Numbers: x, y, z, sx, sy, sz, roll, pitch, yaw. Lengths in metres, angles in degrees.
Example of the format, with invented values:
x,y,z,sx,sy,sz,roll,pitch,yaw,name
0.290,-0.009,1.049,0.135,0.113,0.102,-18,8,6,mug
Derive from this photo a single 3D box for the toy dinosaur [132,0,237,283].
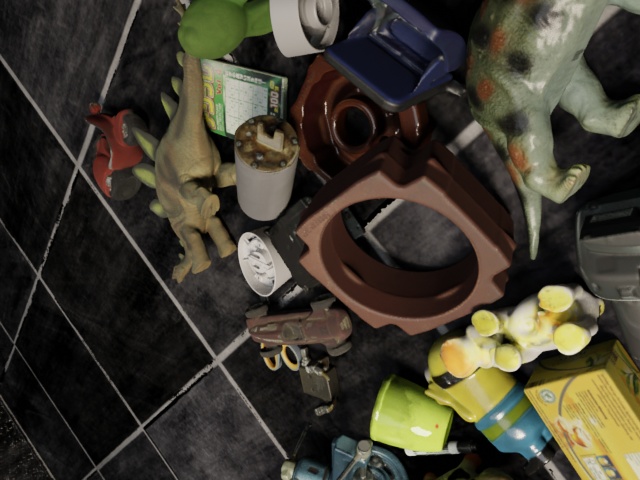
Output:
x,y,z,sx,sy,sz,roll,pitch,yaw,name
-0.202,-0.111,0.819,0.199,0.105,0.470,38,131,20,toy dinosaur

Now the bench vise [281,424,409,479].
x,y,z,sx,sy,sz,roll,pitch,yaw,name
0.042,0.354,0.820,0.224,0.129,0.240,22,141,22,bench vise

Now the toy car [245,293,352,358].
x,y,z,sx,sy,sz,roll,pitch,yaw,name
-0.041,0.136,0.832,0.202,0.053,0.089,-11,105,34,toy car

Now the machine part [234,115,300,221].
x,y,z,sx,sy,sz,roll,pitch,yaw,name
-0.071,-0.086,0.693,0.079,0.079,0.243,51,164,8,machine part

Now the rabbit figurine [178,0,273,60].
x,y,z,sx,sy,sz,roll,pitch,yaw,name
-0.112,-0.293,0.623,0.121,0.159,0.170,26,107,30,rabbit figurine

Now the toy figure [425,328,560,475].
x,y,z,sx,sy,sz,roll,pitch,yaw,name
0.207,0.184,0.641,0.180,0.082,0.089,44,116,23,toy figure

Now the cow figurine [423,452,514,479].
x,y,z,sx,sy,sz,roll,pitch,yaw,name
0.186,0.348,0.706,0.085,0.127,0.195,46,135,8,cow figurine

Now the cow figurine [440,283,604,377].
x,y,z,sx,sy,sz,roll,pitch,yaw,name
0.213,0.097,0.578,0.167,0.098,0.068,-32,74,39,cow figurine

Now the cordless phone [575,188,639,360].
x,y,z,sx,sy,sz,roll,pitch,yaw,name
0.325,0.041,0.487,0.147,0.089,0.184,-13,113,42,cordless phone

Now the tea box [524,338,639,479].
x,y,z,sx,sy,sz,roll,pitch,yaw,name
0.311,0.202,0.570,0.098,0.068,0.169,-33,87,44,tea box

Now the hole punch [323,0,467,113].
x,y,z,sx,sy,sz,roll,pitch,yaw,name
0.083,-0.201,0.529,0.142,0.116,0.092,41,138,19,hole punch

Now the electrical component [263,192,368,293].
x,y,z,sx,sy,sz,roll,pitch,yaw,name
-0.002,-0.002,0.739,0.115,0.058,0.134,54,134,2,electrical component

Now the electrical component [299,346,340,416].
x,y,z,sx,sy,sz,roll,pitch,yaw,name
-0.002,0.227,0.859,0.078,0.045,0.102,10,116,35,electrical component

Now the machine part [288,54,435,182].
x,y,z,sx,sy,sz,roll,pitch,yaw,name
0.047,-0.136,0.634,0.180,0.056,0.179,17,121,32,machine part

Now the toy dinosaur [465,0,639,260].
x,y,z,sx,sy,sz,roll,pitch,yaw,name
0.192,-0.171,0.461,0.192,0.131,0.404,45,138,30,toy dinosaur

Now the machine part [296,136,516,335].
x,y,z,sx,sy,sz,roll,pitch,yaw,name
0.093,0.000,0.597,0.201,0.087,0.201,42,133,-15,machine part

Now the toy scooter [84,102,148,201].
x,y,z,sx,sy,sz,roll,pitch,yaw,name
-0.371,-0.168,0.955,0.135,0.075,0.183,40,128,18,toy scooter
